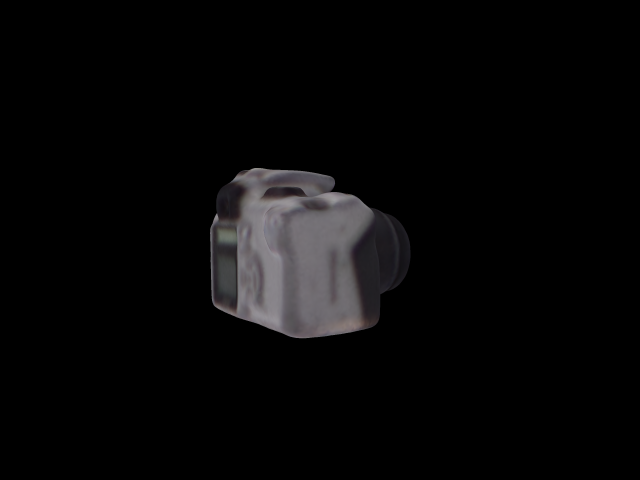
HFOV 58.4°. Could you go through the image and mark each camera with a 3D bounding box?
[{"bbox_3d":[0.004,0.001,0.400,0.137,0.101,0.142,-2,3,-30],"label":"camera"}]
